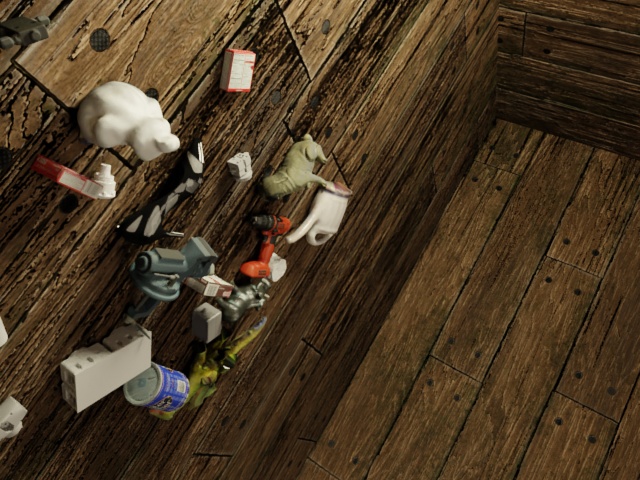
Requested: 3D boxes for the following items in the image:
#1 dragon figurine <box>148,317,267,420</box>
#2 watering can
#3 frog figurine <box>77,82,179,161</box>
[{"bbox_3d":[-0.318,0.387,1.510,0.415,0.123,0.238,-26,152,-51],"label":"dragon figurine"},{"bbox_3d":[0.005,-0.083,1.659,0.348,0.104,0.223,-7,118,-67],"label":"watering can"},{"bbox_3d":[-0.323,-0.198,0.878,0.139,0.160,0.120,-33,139,-48],"label":"frog figurine"}]
